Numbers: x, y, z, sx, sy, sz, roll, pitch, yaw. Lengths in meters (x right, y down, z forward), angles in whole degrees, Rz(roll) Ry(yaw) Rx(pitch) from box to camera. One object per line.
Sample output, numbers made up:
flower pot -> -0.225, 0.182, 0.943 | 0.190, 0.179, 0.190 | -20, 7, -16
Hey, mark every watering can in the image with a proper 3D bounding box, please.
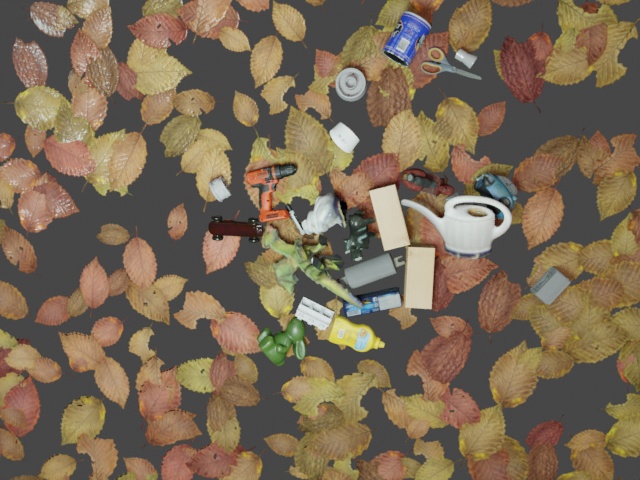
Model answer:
watering can -> 0.443, -0.048, 1.686 | 0.347, 0.219, 0.106 | 3, 32, 16

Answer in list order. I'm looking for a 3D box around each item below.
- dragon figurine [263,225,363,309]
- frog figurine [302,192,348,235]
dragon figurine -> -0.051, 0.110, 1.768 | 0.239, 0.409, 0.124 | -32, 5, 42
frog figurine -> 0.005, -0.088, 1.746 | 0.159, 0.140, 0.121 | -13, -27, 16
